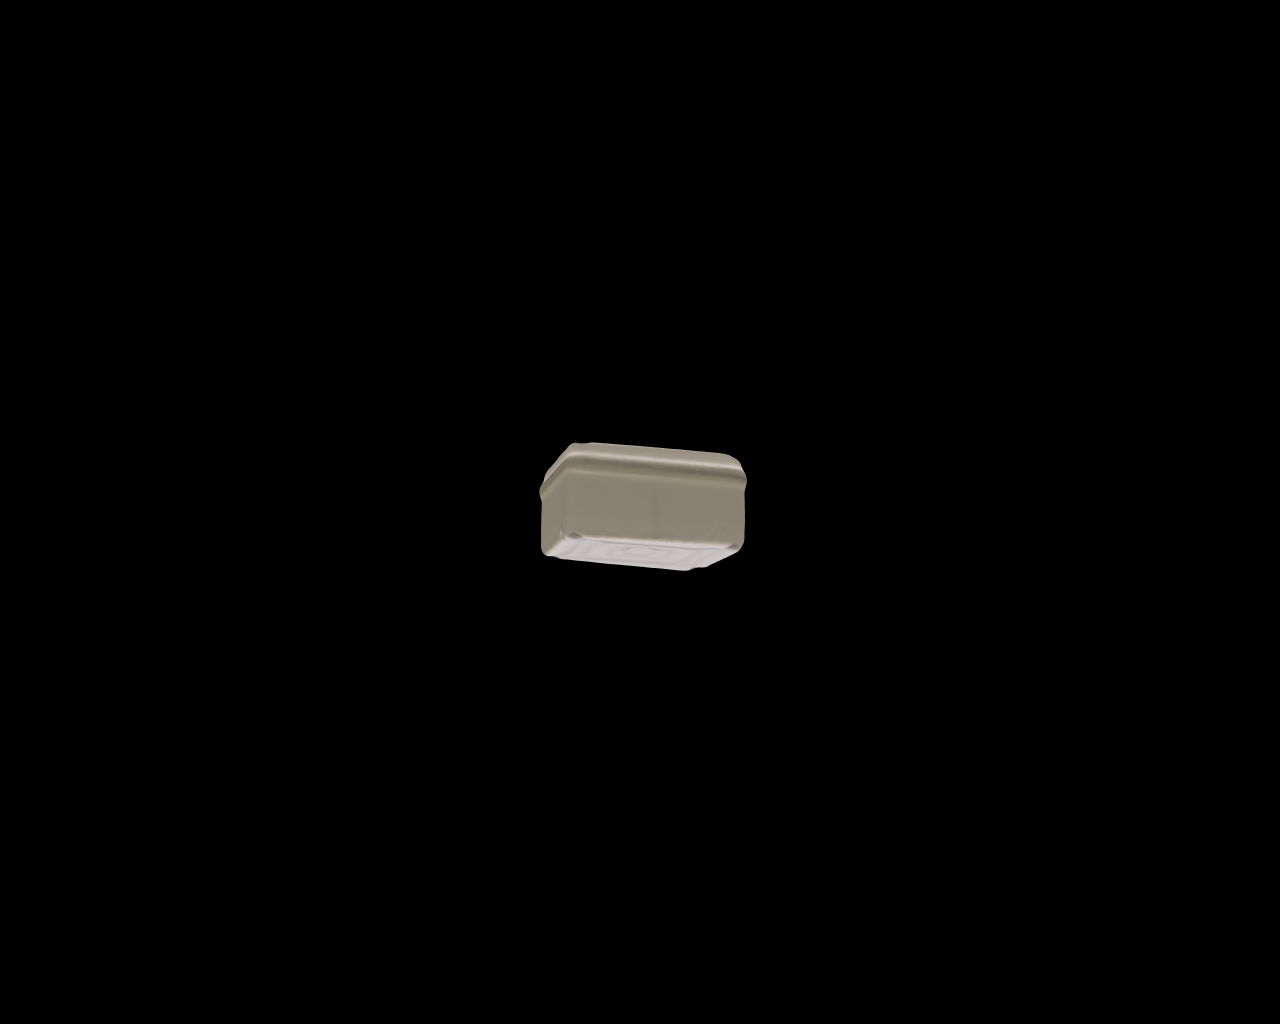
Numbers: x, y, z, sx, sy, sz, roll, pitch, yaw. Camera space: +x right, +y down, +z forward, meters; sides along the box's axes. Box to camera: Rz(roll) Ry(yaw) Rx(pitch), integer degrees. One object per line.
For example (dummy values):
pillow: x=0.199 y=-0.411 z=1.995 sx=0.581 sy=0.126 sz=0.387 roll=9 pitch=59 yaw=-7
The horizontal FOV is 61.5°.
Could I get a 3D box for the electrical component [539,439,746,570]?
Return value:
electrical component: x=0.001 y=-0.003 z=0.650 sx=0.113 sy=0.057 sz=0.078 roll=5 pitch=-15 yaw=-18
